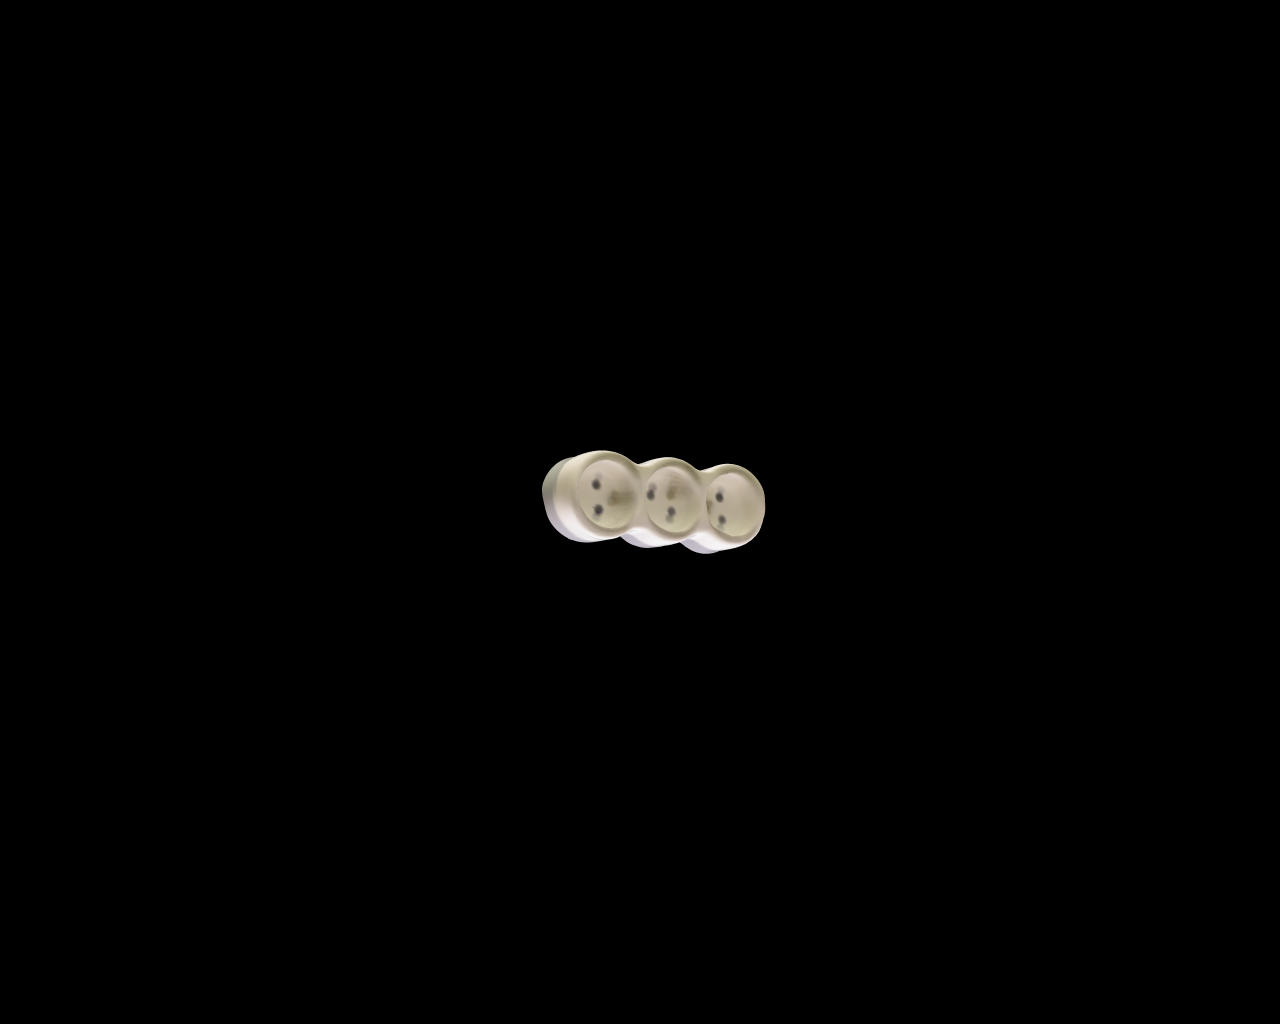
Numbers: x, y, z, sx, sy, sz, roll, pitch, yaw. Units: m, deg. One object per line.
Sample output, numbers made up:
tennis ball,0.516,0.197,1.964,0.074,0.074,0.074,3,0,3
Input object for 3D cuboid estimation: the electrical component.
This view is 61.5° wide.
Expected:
electrical component,0.001,-0.003,0.650,0.138,0.052,0.073,5,-10,-32
